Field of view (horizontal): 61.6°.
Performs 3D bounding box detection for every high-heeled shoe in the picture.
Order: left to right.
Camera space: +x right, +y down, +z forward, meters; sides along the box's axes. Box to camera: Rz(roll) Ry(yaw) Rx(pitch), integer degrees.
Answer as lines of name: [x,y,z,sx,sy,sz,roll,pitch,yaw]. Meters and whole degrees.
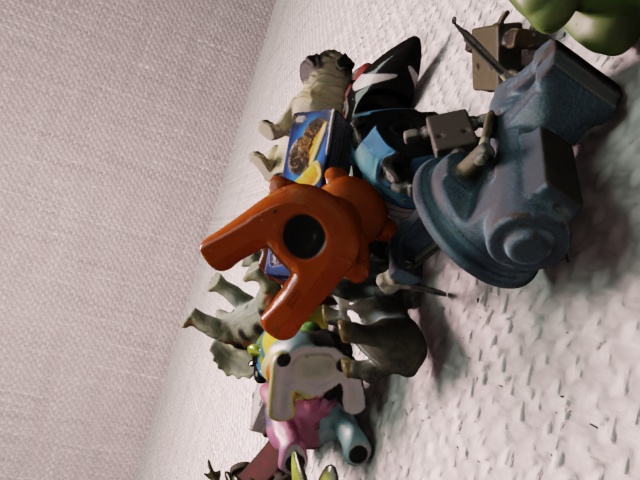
high-heeled shoe: [0.080,-0.139,0.727,0.145,0.086,0.248,-101,29,-46]

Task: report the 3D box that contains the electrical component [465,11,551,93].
electrical component: [0.182,-0.185,0.524,0.102,0.045,0.078,-142,41,-74]

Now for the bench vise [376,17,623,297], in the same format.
bench vise: [0.124,-0.039,0.443,0.240,0.129,0.224,-49,26,43]

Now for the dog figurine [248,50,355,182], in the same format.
dog figurine: [-0.010,-0.171,0.808,0.190,0.121,0.172,-63,2,-34]

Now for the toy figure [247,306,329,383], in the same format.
toy figure: [-0.050,0.149,0.777,0.082,0.089,0.180,-31,-11,-39]

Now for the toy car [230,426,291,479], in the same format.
toy car: [-0.084,0.350,0.802,0.202,0.053,0.089,-58,39,36]

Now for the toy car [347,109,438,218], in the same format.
toy car: [0.096,-0.079,0.610,0.162,0.109,0.102,-112,18,-46]

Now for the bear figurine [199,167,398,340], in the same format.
bear figurine: [-0.004,-0.005,0.521,0.132,0.120,0.196,-43,-3,15]

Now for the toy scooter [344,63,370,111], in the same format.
toy scooter: [0.057,-0.199,0.853,0.183,0.075,0.135,-68,18,1]

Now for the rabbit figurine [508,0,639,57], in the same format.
rabbit figurine: [0.225,-0.167,0.316,0.159,0.121,0.170,-56,42,26]

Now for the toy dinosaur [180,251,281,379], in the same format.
toy dinosaur: [-0.085,0.119,0.885,0.405,0.192,0.131,-29,29,43]

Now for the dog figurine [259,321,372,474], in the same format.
dog figurine: [-0.024,0.185,0.666,0.219,0.108,0.191,-174,76,-76]

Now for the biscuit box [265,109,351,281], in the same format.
biscuit box: [-0.009,-0.048,0.631,0.059,0.062,0.202,2,76,30]

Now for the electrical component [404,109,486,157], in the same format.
electrical component: [0.131,-0.101,0.530,0.021,0.094,0.063,72,-167,-45]

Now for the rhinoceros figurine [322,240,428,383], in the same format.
rhinoceros figurine: [0.056,0.058,0.561,0.190,0.112,0.073,-101,2,-55]

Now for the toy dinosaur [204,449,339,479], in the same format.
toy dinosaur: [-0.021,0.297,0.476,0.471,0.105,0.198,-23,76,57]

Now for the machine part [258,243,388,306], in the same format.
machine part: [-0.001,-0.002,0.702,0.056,0.180,0.179,6,-76,-68]
